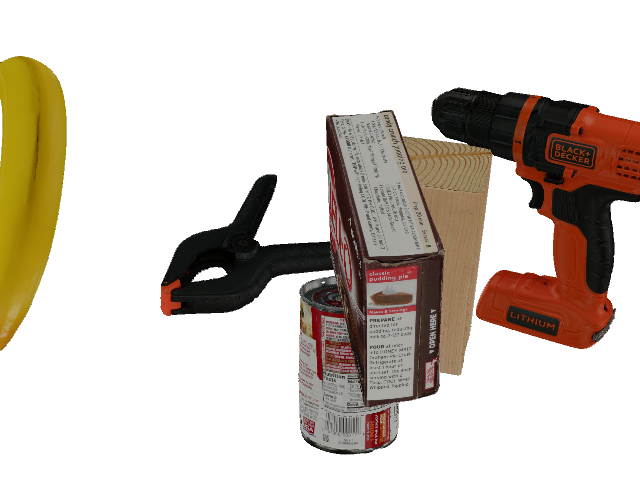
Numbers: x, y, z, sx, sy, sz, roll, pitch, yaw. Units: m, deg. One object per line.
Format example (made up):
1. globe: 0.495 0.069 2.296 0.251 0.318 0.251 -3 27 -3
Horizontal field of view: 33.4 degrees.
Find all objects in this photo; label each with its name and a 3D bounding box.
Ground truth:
1. clamp: -0.066 0.005 0.888 0.171 0.039 0.120 -21 46 -28
2. wood block: 0.105 0.016 1.017 0.091 0.206 0.090 9 34 11
3. pudding box: 0.028 0.006 0.499 0.039 0.090 0.113 -9 40 -6
4. soup can: 0.020 0.082 0.706 0.068 0.102 0.068 0 16 0
5. banana: -0.173 -0.035 0.619 0.037 0.198 0.070 13 -32 -32
6. power drill: 0.166 -0.019 0.818 0.185 0.188 0.057 17 34 26
